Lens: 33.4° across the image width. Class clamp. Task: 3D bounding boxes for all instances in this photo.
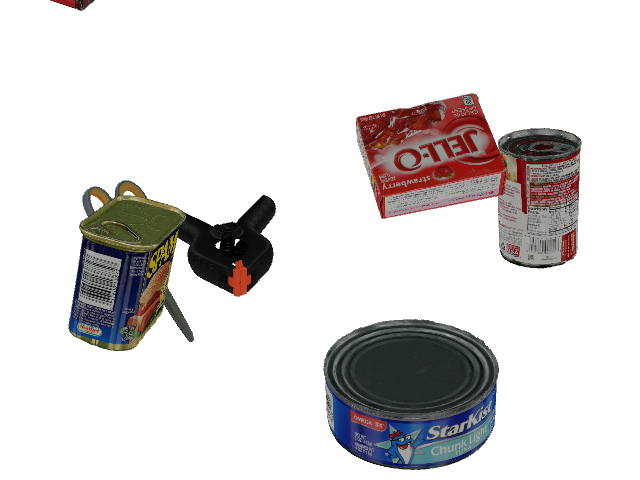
[{"bbox_3d":[-0.081,-0.001,1.018,0.120,0.039,0.172,-15,32,-17],"label":"clamp"}]

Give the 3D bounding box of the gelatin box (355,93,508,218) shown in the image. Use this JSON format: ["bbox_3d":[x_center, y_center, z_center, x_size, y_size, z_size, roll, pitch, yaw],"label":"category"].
[{"bbox_3d":[0.075,-0.059,0.732,0.089,0.073,0.030,-12,-35,-4],"label":"gelatin box"}]

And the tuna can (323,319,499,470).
[{"bbox_3d":[0.045,0.075,0.530,0.086,0.034,0.086,-2,27,1],"label":"tuna can"}]

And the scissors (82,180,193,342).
[{"bbox_3d":[-0.189,0.013,1.202,0.016,0.201,0.096,-28,18,36],"label":"scissors"}]

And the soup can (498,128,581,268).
[{"bbox_3d":[0.185,-0.036,0.903,0.068,0.102,0.068,-4,25,2],"label":"soup can"}]

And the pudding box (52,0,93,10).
[{"bbox_3d":[-0.195,-0.223,0.804,0.090,0.039,0.113,19,38,5],"label":"pudding box"}]

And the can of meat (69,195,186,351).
[{"bbox_3d":[-0.142,0.023,0.782,0.057,0.084,0.102,15,18,5],"label":"can of meat"}]
